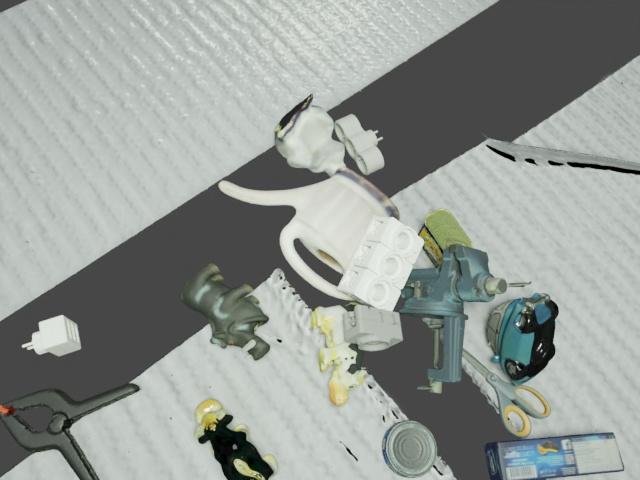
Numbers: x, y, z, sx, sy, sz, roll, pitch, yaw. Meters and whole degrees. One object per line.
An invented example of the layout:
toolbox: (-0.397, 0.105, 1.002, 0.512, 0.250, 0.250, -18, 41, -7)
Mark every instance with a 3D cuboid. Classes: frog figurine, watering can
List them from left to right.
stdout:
frog figurine: (-0.011, -0.198, 1.058, 0.157, 0.121, 0.140, 43, 55, -24)
watering can: (0.003, -0.048, 0.953, 0.347, 0.103, 0.227, 42, 69, -5)
